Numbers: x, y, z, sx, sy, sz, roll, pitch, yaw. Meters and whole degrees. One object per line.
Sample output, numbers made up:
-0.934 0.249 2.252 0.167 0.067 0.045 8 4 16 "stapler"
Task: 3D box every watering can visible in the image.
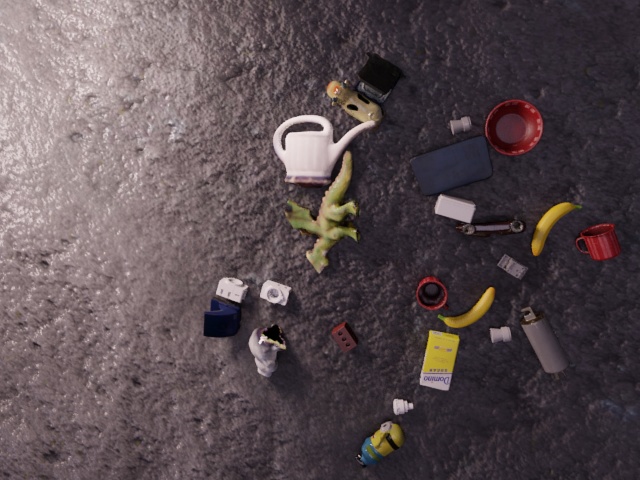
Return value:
0.005 -0.271 1.585 0.348 0.104 0.223 5 98 27 "watering can"

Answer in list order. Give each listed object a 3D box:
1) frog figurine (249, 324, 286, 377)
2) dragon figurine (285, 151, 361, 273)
-0.188 0.374 1.708 0.139 0.122 0.157 44 115 36 "frog figurine"
0.005 -0.080 1.589 0.242 0.124 0.403 0 116 13 "dragon figurine"
